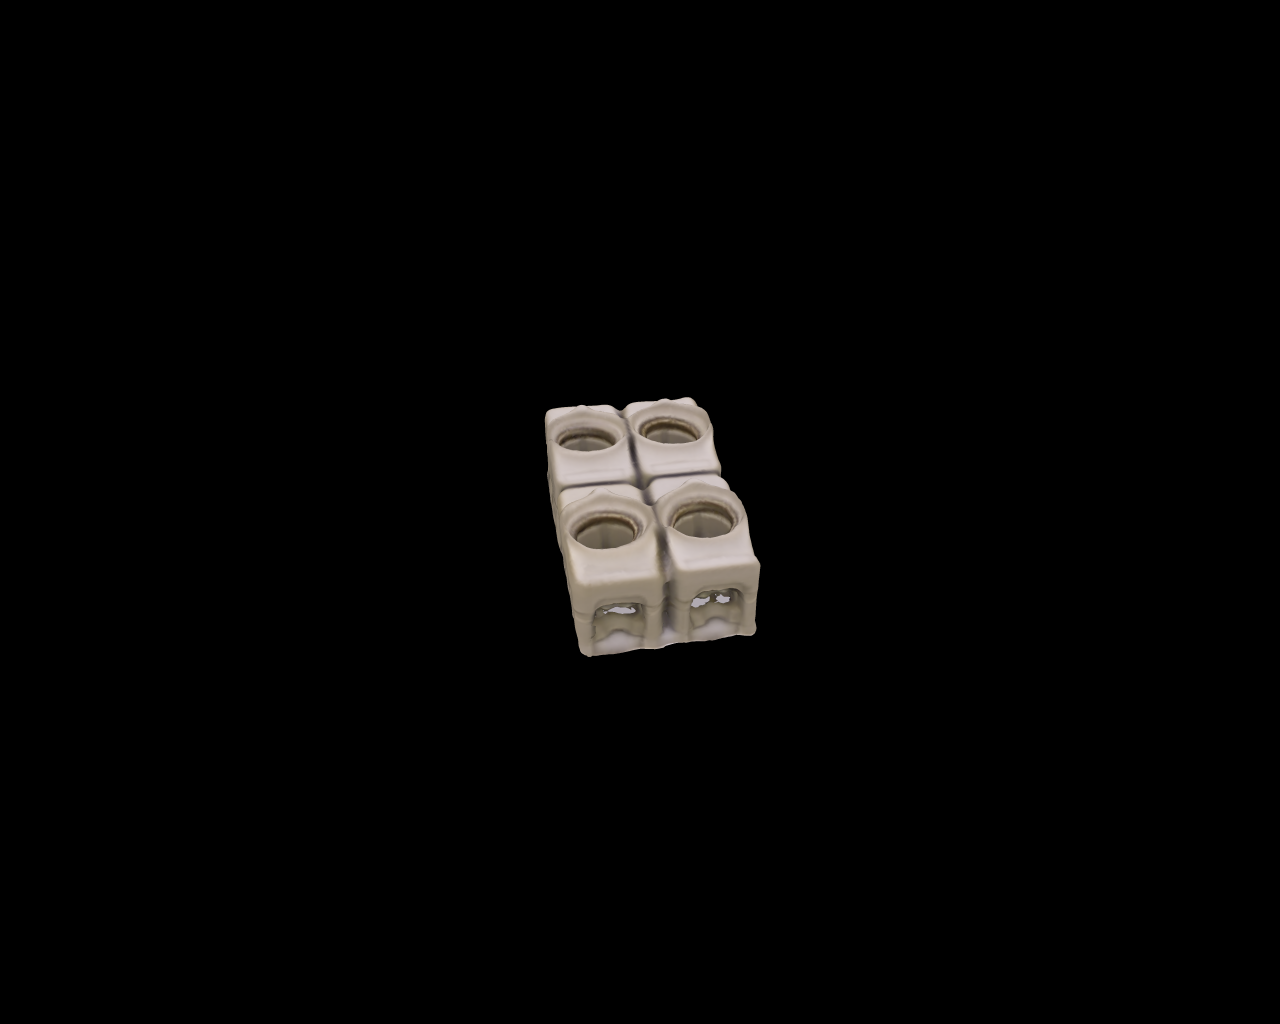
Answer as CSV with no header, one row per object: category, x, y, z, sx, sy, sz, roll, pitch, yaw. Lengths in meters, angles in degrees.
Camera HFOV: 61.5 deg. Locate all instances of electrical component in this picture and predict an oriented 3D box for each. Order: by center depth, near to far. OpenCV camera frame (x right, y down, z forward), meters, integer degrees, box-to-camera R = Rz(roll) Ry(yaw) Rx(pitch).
electrical component,0.001,-0.003,0.650,0.105,0.060,0.186,-6,37,-7
